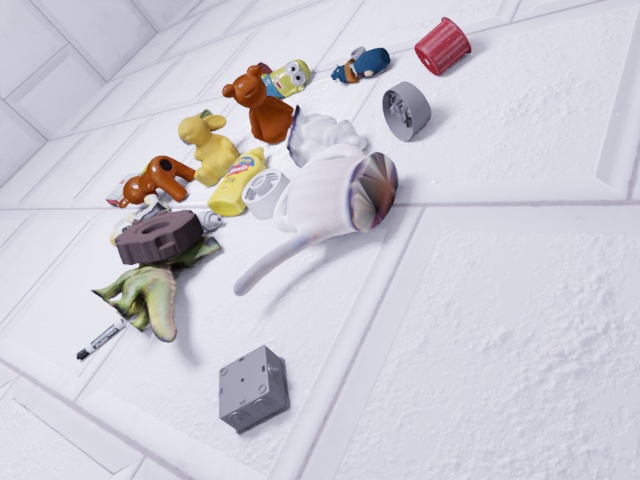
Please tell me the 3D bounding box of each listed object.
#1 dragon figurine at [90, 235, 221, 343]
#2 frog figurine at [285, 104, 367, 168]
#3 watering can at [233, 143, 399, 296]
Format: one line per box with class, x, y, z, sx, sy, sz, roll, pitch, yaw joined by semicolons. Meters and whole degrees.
dragon figurine;-0.302;0.068;1.024;0.412;0.120;0.246;12;51;46
frog figurine;0.016;-0.202;1.062;0.159;0.120;0.141;12;40;5
watering can;0.003;-0.044;0.867;0.224;0.102;0.355;-3;48;39
